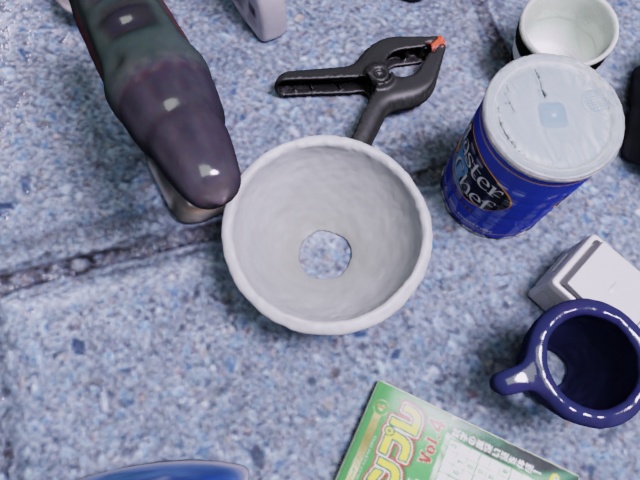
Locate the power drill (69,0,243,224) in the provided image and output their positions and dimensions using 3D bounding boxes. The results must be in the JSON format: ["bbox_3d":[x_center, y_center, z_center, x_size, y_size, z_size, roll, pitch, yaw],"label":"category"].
[{"bbox_3d":[-0.110,-0.092,0.436,0.076,0.208,0.229,-28,76,-10],"label":"power drill"}]

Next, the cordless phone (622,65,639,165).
[{"bbox_3d":[0.347,-0.140,0.480,0.094,0.185,0.147,11,73,2],"label":"cordless phone"}]

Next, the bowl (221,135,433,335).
[{"bbox_3d":[0.004,0.002,0.482,0.167,0.075,0.167,1,73,-2],"label":"bowl"}]

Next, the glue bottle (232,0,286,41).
[{"bbox_3d":[-0.060,-0.259,0.507,0.037,0.173,0.078,-30,76,-10],"label":"glue bottle"}]

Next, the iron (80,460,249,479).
[{"bbox_3d":[-0.170,0.219,0.374,0.258,0.141,0.118,-27,76,-10],"label":"iron"}]

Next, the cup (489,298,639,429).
[{"bbox_3d":[0.180,0.102,0.447,0.118,0.095,0.091,-14,74,-6],"label":"cup"}]

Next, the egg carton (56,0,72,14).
[{"bbox_3d":[-0.206,-0.287,0.565,0.150,0.069,0.107,-40,78,-13],"label":"egg carton"}]
